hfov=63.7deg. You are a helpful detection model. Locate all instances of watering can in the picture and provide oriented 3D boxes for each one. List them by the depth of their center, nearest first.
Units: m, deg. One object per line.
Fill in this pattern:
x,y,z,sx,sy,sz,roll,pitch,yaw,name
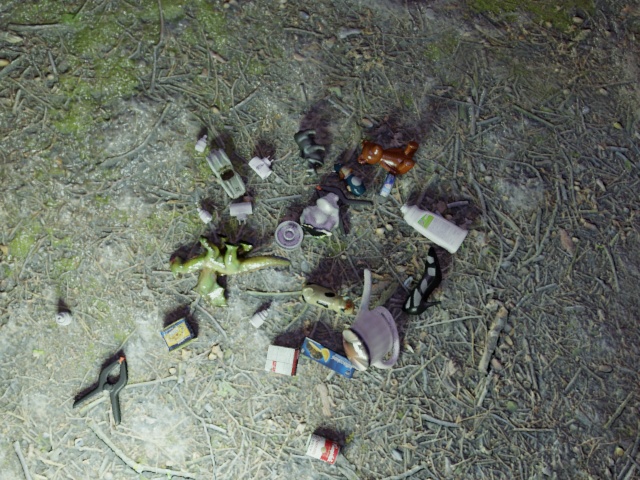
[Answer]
0.162,0.289,1.749,0.227,0.103,0.346,-27,97,-39,watering can

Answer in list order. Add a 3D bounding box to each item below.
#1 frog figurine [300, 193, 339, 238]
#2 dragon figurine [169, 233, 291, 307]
0.006,-0.093,1.850,0.137,0.120,0.162,12,66,14,frog figurine
-0.328,0.116,1.792,0.410,0.122,0.242,18,94,1,dragon figurine
